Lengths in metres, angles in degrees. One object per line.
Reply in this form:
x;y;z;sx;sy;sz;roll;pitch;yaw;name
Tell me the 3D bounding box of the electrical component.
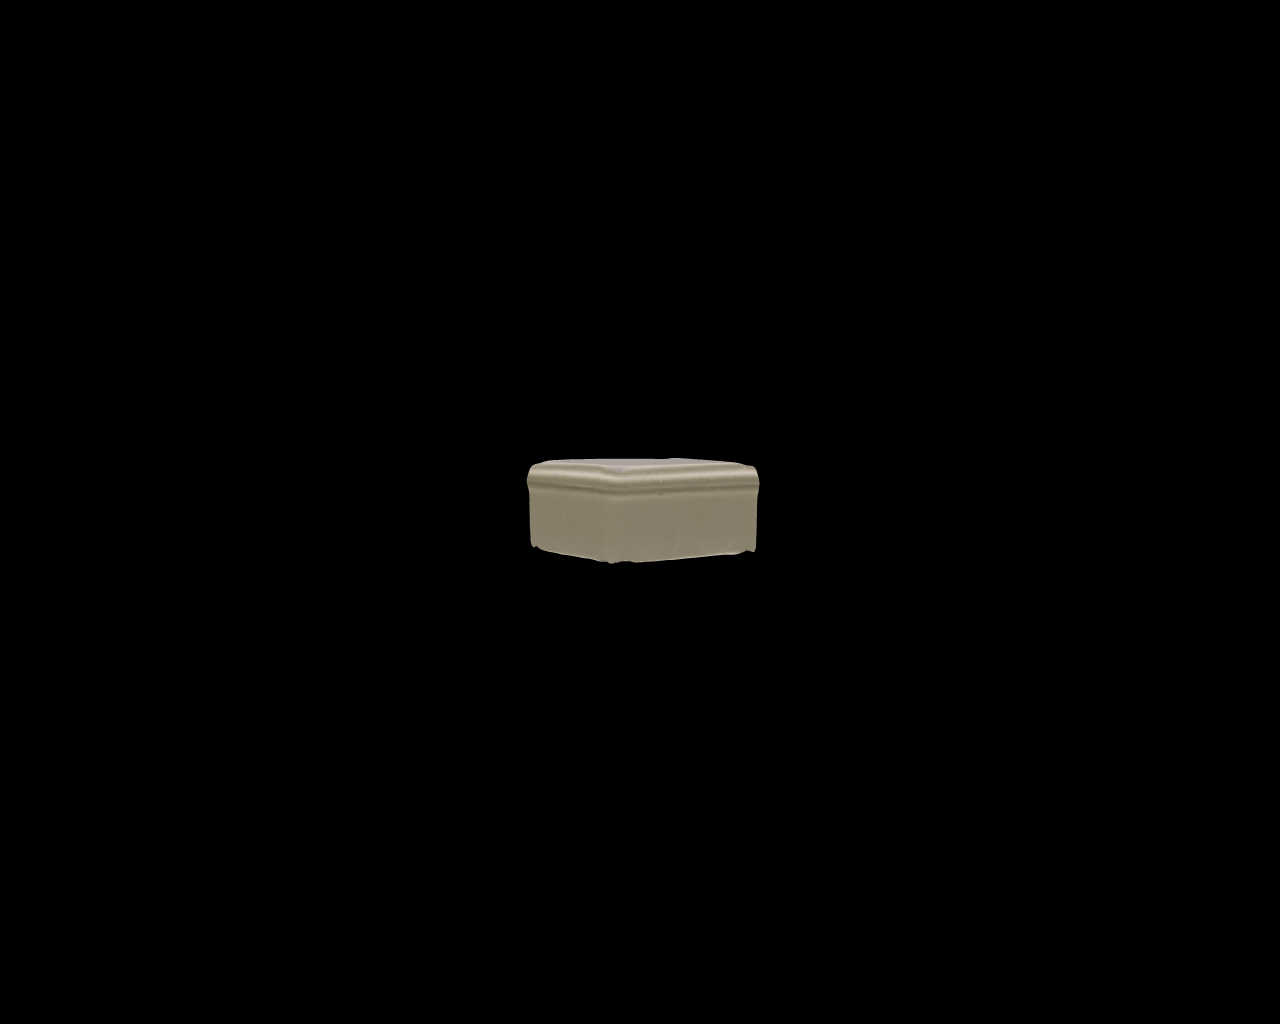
0.001;-0.003;0.650;0.109;0.056;0.109;-3;6;-32;electrical component
